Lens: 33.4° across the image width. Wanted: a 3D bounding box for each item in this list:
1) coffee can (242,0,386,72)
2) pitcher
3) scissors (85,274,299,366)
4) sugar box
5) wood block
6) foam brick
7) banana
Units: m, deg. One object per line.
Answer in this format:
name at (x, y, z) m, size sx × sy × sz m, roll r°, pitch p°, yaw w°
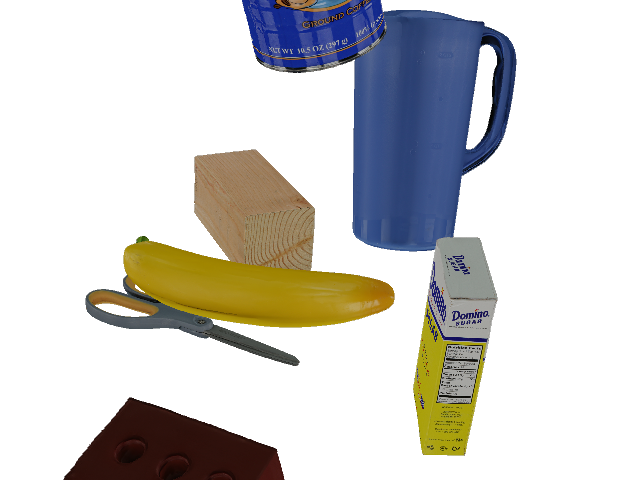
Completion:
coffee can at (-0.014, -0.207, 0.766) m, size 0.103 × 0.140 × 0.103 m, roll -10°, pitch 35°, yaw 7°
pitcher at (0.105, -0.116, 1.115) m, size 0.149 × 0.243 × 0.144 m, roll 11°, pitch 15°, yaw 33°
scissors at (-0.109, 0.066, 0.958) m, size 0.202 × 0.016 × 0.096 m, roll 11°, pitch 28°, yaw 6°
sugar box at (0.114, 0.094, 0.933) m, size 0.048 × 0.176 × 0.093 m, roll 0°, pitch 33°, yaw -3°
wood block at (-0.089, -0.037, 1.363) m, size 0.090 × 0.090 × 0.206 m, roll -8°, pitch 27°, yaw -22°
foam brick at (-0.060, 0.113, 0.457) m, size 0.078 × 0.051 × 0.053 m, roll 14°, pitch 42°, yaw 23°
banana at (-0.054, 0.025, 0.681) m, size 0.198 × 0.037 × 0.069 m, roll 12°, pitch 34°, yaw 24°
